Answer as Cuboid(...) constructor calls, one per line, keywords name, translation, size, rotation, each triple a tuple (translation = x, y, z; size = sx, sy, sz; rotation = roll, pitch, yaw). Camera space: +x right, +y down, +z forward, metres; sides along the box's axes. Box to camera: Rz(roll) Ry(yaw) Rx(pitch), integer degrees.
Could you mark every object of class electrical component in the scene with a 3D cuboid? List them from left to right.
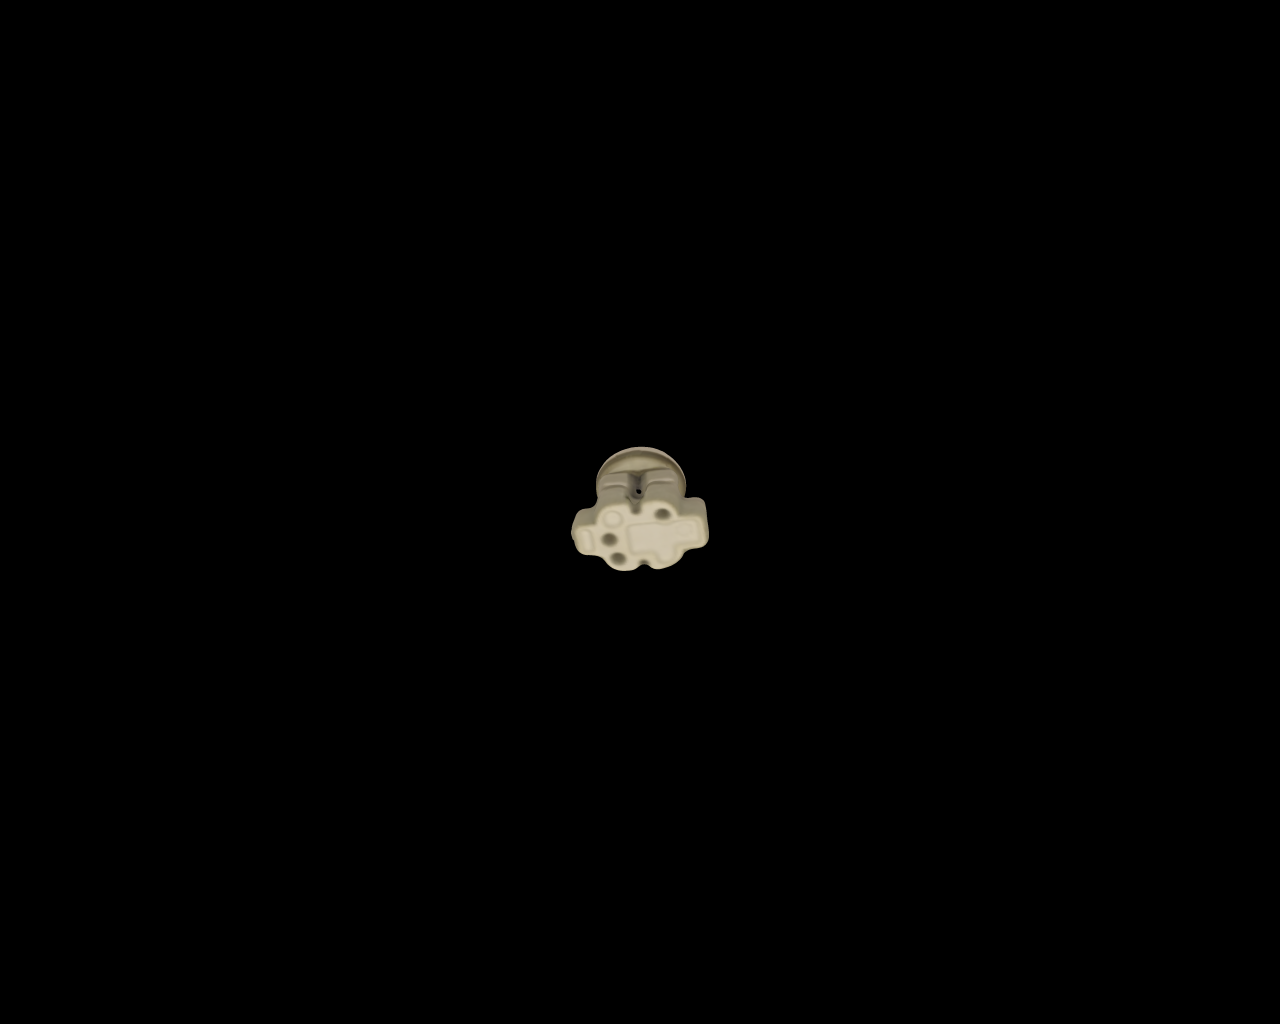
Cuboid(name="electrical component", translation=(0.001, -0.003, 0.650), size=(0.078, 0.057, 0.057), rotation=(-5, 37, 4))
